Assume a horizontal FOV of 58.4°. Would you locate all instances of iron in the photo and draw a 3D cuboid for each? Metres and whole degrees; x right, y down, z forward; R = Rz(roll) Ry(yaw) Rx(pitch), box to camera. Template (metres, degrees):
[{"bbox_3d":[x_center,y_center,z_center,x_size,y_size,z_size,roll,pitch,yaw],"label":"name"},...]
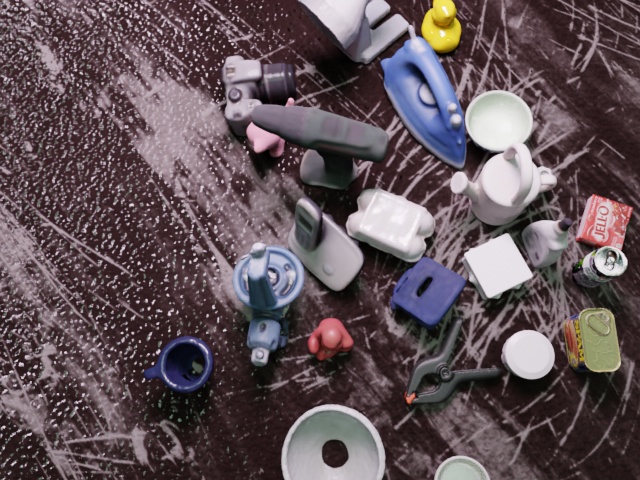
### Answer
[{"bbox_3d":[0.212,-0.265,1.054,0.118,0.141,0.258,-26,76,-3],"label":"iron"}]

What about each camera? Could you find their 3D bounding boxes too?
[{"bbox_3d":[-0.115,-0.289,1.098,0.136,0.101,0.143,-7,75,1],"label":"camera"}]

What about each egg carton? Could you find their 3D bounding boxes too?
[{"bbox_3d":[0.128,-0.028,1.036,0.150,0.069,0.107,23,78,9],"label":"egg carton"}]

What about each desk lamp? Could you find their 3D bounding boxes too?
[{"bbox_3d":[0.067,-0.428,1.066,0.203,0.213,0.118,-41,77,-7],"label":"desk lamp"}]

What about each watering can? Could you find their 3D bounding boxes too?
[{"bbox_3d":[0.315,-0.095,0.978,0.173,0.194,0.101,-25,76,-3],"label":"watering can"}]

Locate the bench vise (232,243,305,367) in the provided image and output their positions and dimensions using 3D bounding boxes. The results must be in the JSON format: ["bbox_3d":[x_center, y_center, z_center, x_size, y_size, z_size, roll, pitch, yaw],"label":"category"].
[{"bbox_3d":[-0.079,0.094,0.938,0.121,0.220,0.207,-13,75,0],"label":"bench vise"}]

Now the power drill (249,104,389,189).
[{"bbox_3d":[0.003,-0.162,1.004,0.229,0.208,0.076,9,76,5],"label":"power drill"}]

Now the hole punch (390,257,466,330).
[{"bbox_3d":[0.184,0.091,0.991,0.101,0.091,0.109,36,80,11],"label":"hole punch"}]

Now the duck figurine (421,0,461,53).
[{"bbox_3d":[0.242,-0.429,1.123,0.077,0.086,0.104,-10,75,1],"label":"duck figurine"}]

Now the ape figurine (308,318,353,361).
[{"bbox_3d":[0.019,0.170,0.979,0.077,0.092,0.076,13,77,6],"label":"ape figurine"}]

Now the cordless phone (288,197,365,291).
[{"bbox_3d":[0.009,0.003,0.974,0.147,0.185,0.094,41,81,12],"label":"cordless phone"}]

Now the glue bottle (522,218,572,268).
[{"bbox_3d":[0.388,-0.006,0.963,0.037,0.173,0.078,-15,75,-1],"label":"glue bottle"}]

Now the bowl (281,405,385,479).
[{"bbox_3d":[0.023,0.357,0.940,0.167,0.075,0.167,-1,76,3],"label":"bowl"}]

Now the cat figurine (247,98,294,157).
[{"bbox_3d":[-0.087,-0.211,1.068,0.067,0.118,0.128,40,81,12],"label":"cat figurine"}]

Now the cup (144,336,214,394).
[{"bbox_3d":[-0.231,0.218,0.978,0.117,0.095,0.091,-16,75,-1],"label":"cup"}]
